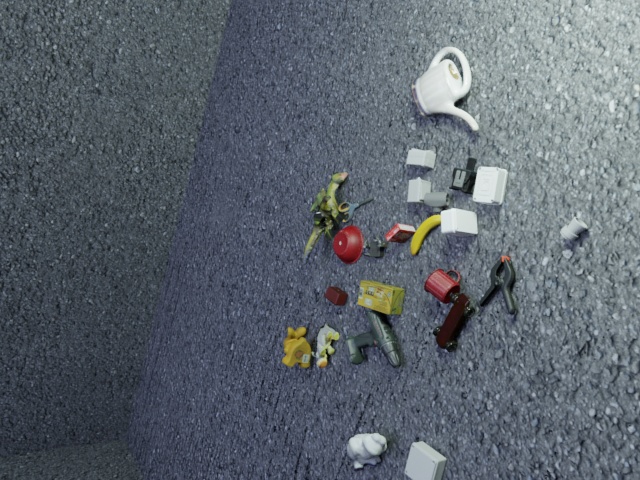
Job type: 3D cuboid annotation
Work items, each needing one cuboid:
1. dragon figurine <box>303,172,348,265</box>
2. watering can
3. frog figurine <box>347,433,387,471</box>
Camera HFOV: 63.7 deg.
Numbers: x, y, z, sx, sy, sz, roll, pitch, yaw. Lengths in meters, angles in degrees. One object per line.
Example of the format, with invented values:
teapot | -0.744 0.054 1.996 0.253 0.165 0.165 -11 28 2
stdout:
dragon figurine | 0.007 -0.111 2.204 0.405 0.121 0.247 -59 18 17
watering can | 0.427 -0.492 1.767 0.221 0.104 0.353 -26 63 46
frog figurine | 0.167 0.716 1.805 0.125 0.137 0.156 -93 10 -59
